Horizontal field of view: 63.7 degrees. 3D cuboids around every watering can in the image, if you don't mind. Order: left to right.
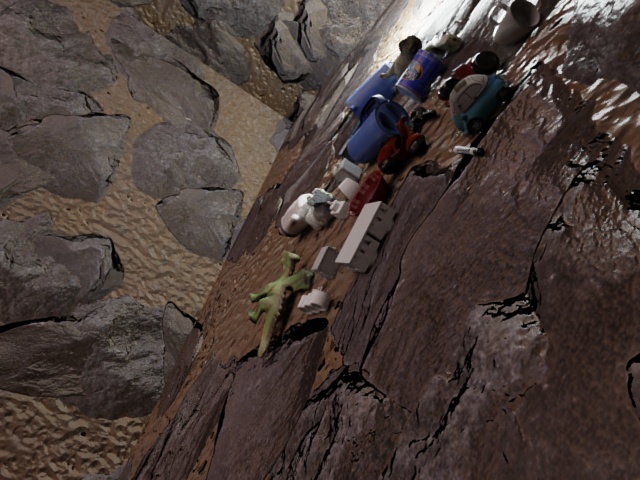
[{"bbox_3d":[-0.087,-0.094,2.041,0.220,0.104,0.354,-47,0,33],"label":"watering can"}]

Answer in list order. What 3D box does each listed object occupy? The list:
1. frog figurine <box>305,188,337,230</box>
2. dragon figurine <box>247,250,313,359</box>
[{"bbox_3d":[0.006,-0.095,1.894,0.141,0.123,0.156,-96,3,-53],"label":"frog figurine"},{"bbox_3d":[-0.119,0.185,1.722,0.240,0.121,0.420,-42,29,22],"label":"dragon figurine"}]
